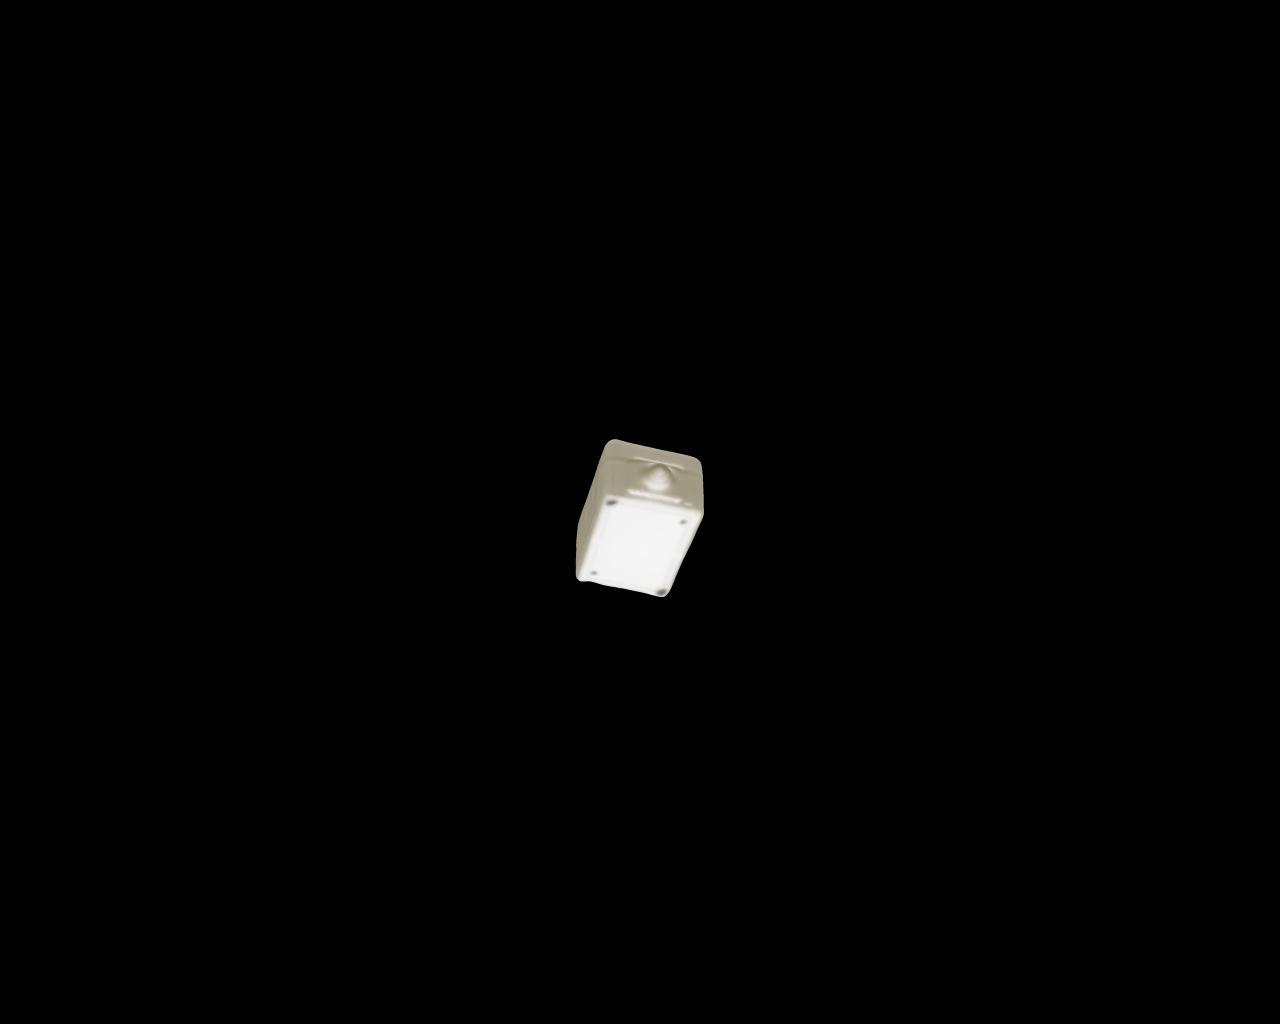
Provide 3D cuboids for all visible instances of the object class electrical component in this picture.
[{"bbox_3d":[0.001,-0.003,0.650,0.062,0.061,0.096,11,-47,-11],"label":"electrical component"}]
